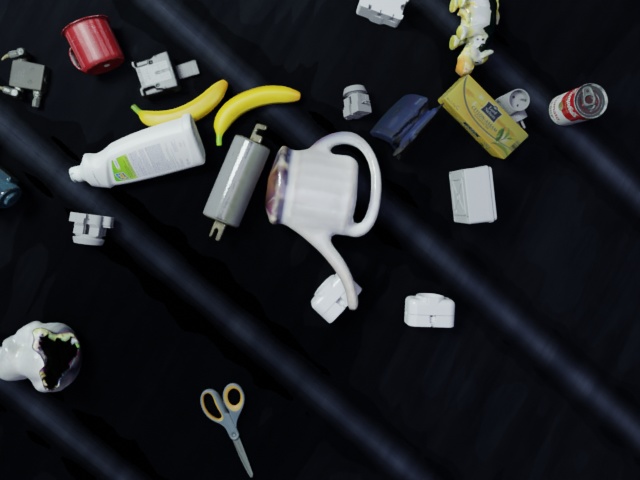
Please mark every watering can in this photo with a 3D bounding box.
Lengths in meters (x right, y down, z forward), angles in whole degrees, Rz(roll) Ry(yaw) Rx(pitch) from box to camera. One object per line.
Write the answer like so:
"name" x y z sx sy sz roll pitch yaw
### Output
"watering can" 0.003 -0.050 0.999 0.224 0.351 0.103 8 -10 -4

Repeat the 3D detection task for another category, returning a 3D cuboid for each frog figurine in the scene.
"frog figurine" -0.542 0.228 0.991 0.158 0.136 0.125 -17 15 33
